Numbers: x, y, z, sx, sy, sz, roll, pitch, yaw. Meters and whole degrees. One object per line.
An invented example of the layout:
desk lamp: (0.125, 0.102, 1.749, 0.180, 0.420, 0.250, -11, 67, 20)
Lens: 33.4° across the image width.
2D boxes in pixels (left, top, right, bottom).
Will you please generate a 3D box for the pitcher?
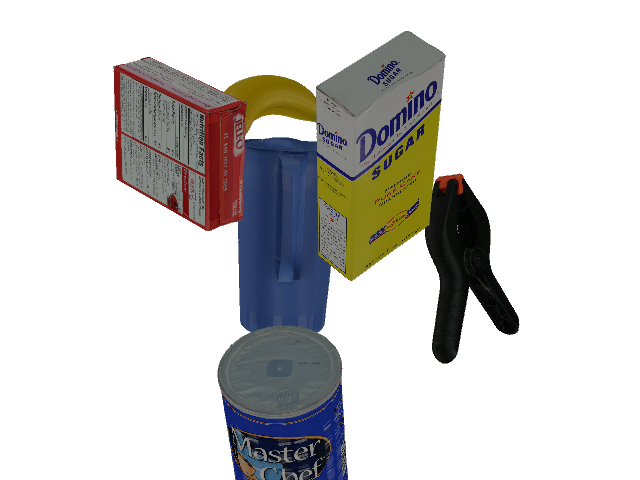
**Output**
pitcher: (-0.043, -0.004, 1.320, 0.145, 0.243, 0.148, 12, 14, 39)

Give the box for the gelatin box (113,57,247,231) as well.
gelatin box: (-0.080, -0.056, 0.607, 0.089, 0.073, 0.030, 28, 37, 36)

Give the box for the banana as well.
banana: (-0.049, -0.122, 0.968, 0.070, 0.037, 0.197, 36, 25, 19)

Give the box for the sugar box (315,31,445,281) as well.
sugar box: (0.043, -0.058, 0.793, 0.093, 0.176, 0.048, -36, 59, -26)

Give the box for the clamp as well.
clamp: (0.128, 0.028, 0.988, 0.039, 0.171, 0.120, -12, 11, 40)

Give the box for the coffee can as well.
coffee can: (-0.030, 0.158, 0.916, 0.103, 0.140, 0.103, -3, 38, 2)
